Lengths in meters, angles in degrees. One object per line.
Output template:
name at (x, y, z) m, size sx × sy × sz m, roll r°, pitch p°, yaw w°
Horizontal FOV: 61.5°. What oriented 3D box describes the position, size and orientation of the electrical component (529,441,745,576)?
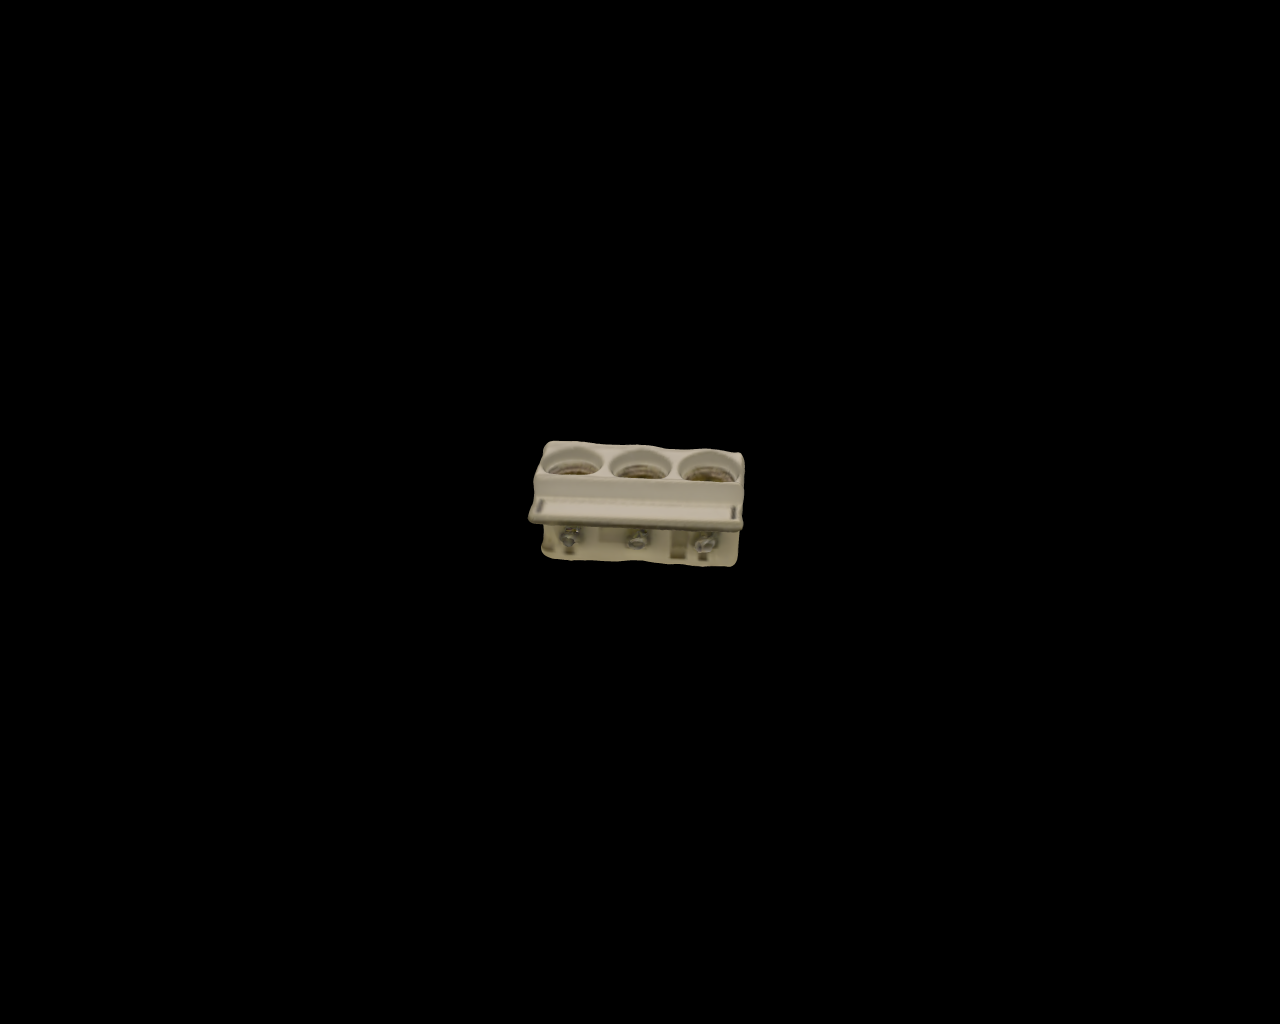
electrical component at (0.001, -0.003, 0.650) m, size 0.121 × 0.063 × 0.079 m, roll 3°, pitch 32°, yaw 5°
